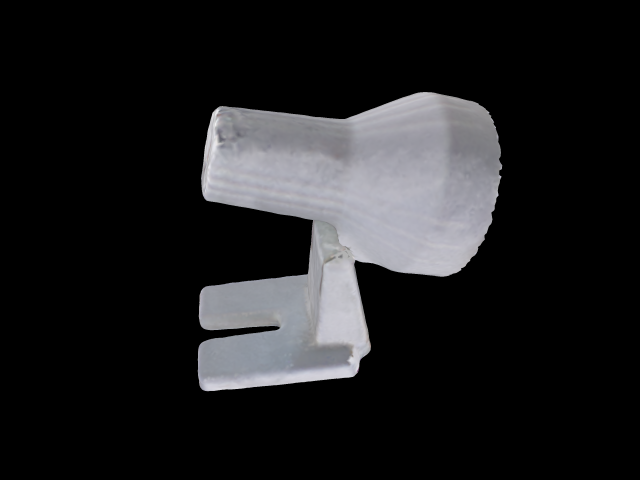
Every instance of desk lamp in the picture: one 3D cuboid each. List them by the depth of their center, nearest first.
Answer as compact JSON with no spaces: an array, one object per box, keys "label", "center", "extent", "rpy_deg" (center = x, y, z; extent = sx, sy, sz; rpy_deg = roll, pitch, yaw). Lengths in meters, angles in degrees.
[{"label":"desk lamp","center":[0.004,0.001,0.400],"extent":[0.203,0.214,0.117],"rpy_deg":[-6,43,-6]}]
